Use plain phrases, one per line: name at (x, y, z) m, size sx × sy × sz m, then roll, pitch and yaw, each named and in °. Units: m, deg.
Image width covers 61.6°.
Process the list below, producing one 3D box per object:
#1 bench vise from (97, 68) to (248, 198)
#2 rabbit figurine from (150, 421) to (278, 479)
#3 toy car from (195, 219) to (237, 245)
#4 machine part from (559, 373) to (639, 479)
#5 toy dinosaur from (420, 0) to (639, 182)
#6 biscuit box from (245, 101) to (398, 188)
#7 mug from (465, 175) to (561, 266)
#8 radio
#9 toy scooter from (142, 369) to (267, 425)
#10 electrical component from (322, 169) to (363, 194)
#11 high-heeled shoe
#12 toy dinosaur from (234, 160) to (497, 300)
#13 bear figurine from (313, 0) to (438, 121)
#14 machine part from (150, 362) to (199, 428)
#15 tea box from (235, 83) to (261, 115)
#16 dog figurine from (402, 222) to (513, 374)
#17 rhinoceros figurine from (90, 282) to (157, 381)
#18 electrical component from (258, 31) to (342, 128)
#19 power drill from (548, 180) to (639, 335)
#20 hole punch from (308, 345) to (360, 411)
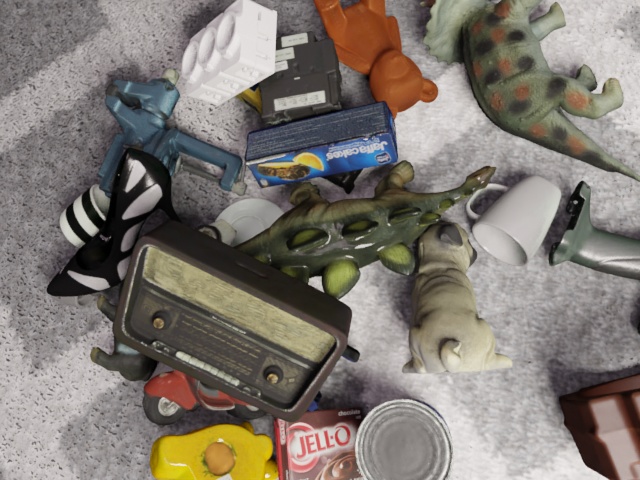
bench vise at (-0.217, -0.141, 0.822) m, size 0.241 × 0.129 × 0.223 m, roll 22°, pitch 69°, yaw -3°
rabbit figurine at (-0.133, 0.289, 0.660) m, size 0.162 × 0.173 × 0.122 m, roll -24°, pitch 63°, yaw -43°
toy car at (-0.190, 0.050, 0.724) m, size 0.056 × 0.073 × 0.202 m, roll 42°, pitch 62°, yaw -8°
machine part at (0.365, 0.177, 0.542) m, size 0.201 × 0.201 × 0.087 m, roll -17°, pitch 74°, yaw 7°
toy dinosaur at (0.270, -0.228, 0.737) m, size 0.192 × 0.131 × 0.405 m, roll -24°, pitch 74°, yaw 18°
biscuit box at (0.003, -0.127, 0.732) m, size 0.203 × 0.059 × 0.063 m, roll -9°, pitch 55°, yaw 14°
mug at (0.254, -0.036, 0.703) m, size 0.110 × 0.080 × 0.107 m, roll 37°, pitch 74°, yaw 27°
radio at (-0.093, 0.086, 0.567) m, size 0.230 × 0.073 × 0.131 m, roll 27°, pitch 110°, yaw 0°
toy scooter at (-0.125, 0.157, 0.675) m, size 0.075 × 0.184 × 0.135 m, roll 17°, pitch 98°, yaw 54°
electrical component at (0.012, -0.130, 0.796) m, size 0.119 × 0.047 × 0.075 m, roll 29°, pitch 82°, yaw 20°
high-heeled shoe at (-0.305, -0.018, 0.736) m, size 0.249 × 0.145 × 0.086 m, roll -31°, pitch 41°, yaw -1°
toy dinosaur at (-0.001, -0.002, 0.673) m, size 0.472 × 0.199 × 0.105 m, roll -20°, pitch 109°, yaw 5°
bear figurine at (0.084, -0.277, 0.784) m, size 0.120 × 0.131 × 0.196 m, roll -26°, pitch 63°, yaw -3°
machine part at (-0.162, 0.142, 0.739) m, size 0.079 × 0.079 × 0.243 m, roll 25°, pitch 79°, yaw 18°
tea box at (-0.083, -0.254, 0.845) m, size 0.170 × 0.068 × 0.098 m, roll 38°, pitch 84°, yaw 19°
dog figurine at (0.151, 0.061, 0.648) m, size 0.121 × 0.172 × 0.190 m, roll -4°, pitch 80°, yaw 0°
rhinoceros figurine at (-0.256, 0.105, 0.774) m, size 0.112 × 0.073 × 0.190 m, roll 6°, pitch 75°, yaw 16°
electrical component at (-0.027, -0.227, 0.759) m, size 0.115 × 0.058 × 0.134 m, roll -6°, pitch 74°, yaw 7°
power drill at (0.405, 0.000, 0.658) m, size 0.207 × 0.086 × 0.232 m, roll 25°, pitch 83°, yaw 11°
hole punch at (-0.020, 0.148, 0.682) m, size 0.116 × 0.142 × 0.092 m, roll 33°, pitch 87°, yaw 8°
